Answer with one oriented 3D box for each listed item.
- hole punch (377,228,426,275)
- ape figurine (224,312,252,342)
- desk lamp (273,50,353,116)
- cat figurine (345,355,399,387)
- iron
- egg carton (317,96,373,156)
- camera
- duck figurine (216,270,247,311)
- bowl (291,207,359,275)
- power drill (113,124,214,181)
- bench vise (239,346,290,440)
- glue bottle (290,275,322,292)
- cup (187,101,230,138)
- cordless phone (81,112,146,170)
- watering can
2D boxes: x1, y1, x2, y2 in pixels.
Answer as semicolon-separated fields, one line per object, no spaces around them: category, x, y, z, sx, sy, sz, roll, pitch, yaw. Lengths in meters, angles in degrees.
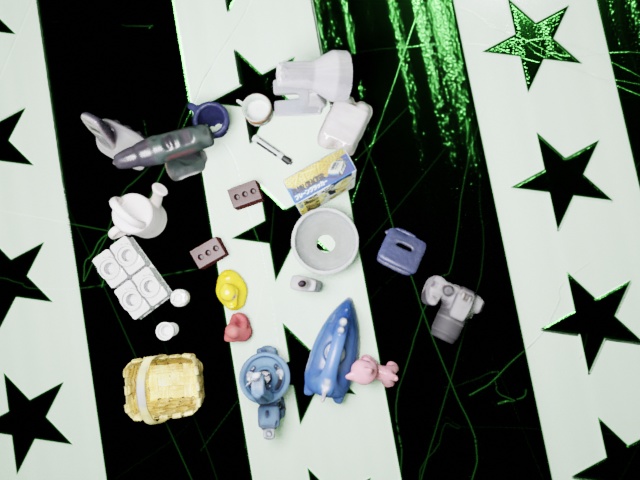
hole punch;0.200;0.025;1.413;0.108;0.091;0.101;25;87;4
ape figurine;-0.207;0.221;1.410;0.078;0.092;0.076;-43;85;-2
desk lamp;-0.023;-0.377;1.391;0.203;0.213;0.118;-4;85;2
cat figurine;0.128;0.320;1.378;0.127;0.118;0.067;13;86;3
iron;0.037;0.264;1.374;0.118;0.141;0.258;14;86;3
egg carton;0.062;-0.290;1.453;0.107;0.069;0.150;24;87;4
camera;0.310;0.173;1.392;0.143;0.101;0.137;25;87;4
duck figurine;-0.225;0.124;1.421;0.077;0.086;0.104;-15;85;1
bowl;0.013;0.005;1.429;0.167;0.075;0.167;0;85;2
power drill;-0.360;-0.206;1.390;0.229;0.208;0.075;-22;85;0
bench vise;-0.117;0.358;1.332;0.121;0.220;0.207;-23;85;0
glue bottle;-0.037;0.106;1.373;0.078;0.173;0.037;8;86;3
cup;-0.279;-0.301;1.452;0.117;0.095;0.092;34;87;4
cordless phone;-0.502;-0.250;1.410;0.147;0.185;0.094;24;87;4
watering can;-0.445;-0.069;1.389;0.101;0.194;0.173;26;87;4
